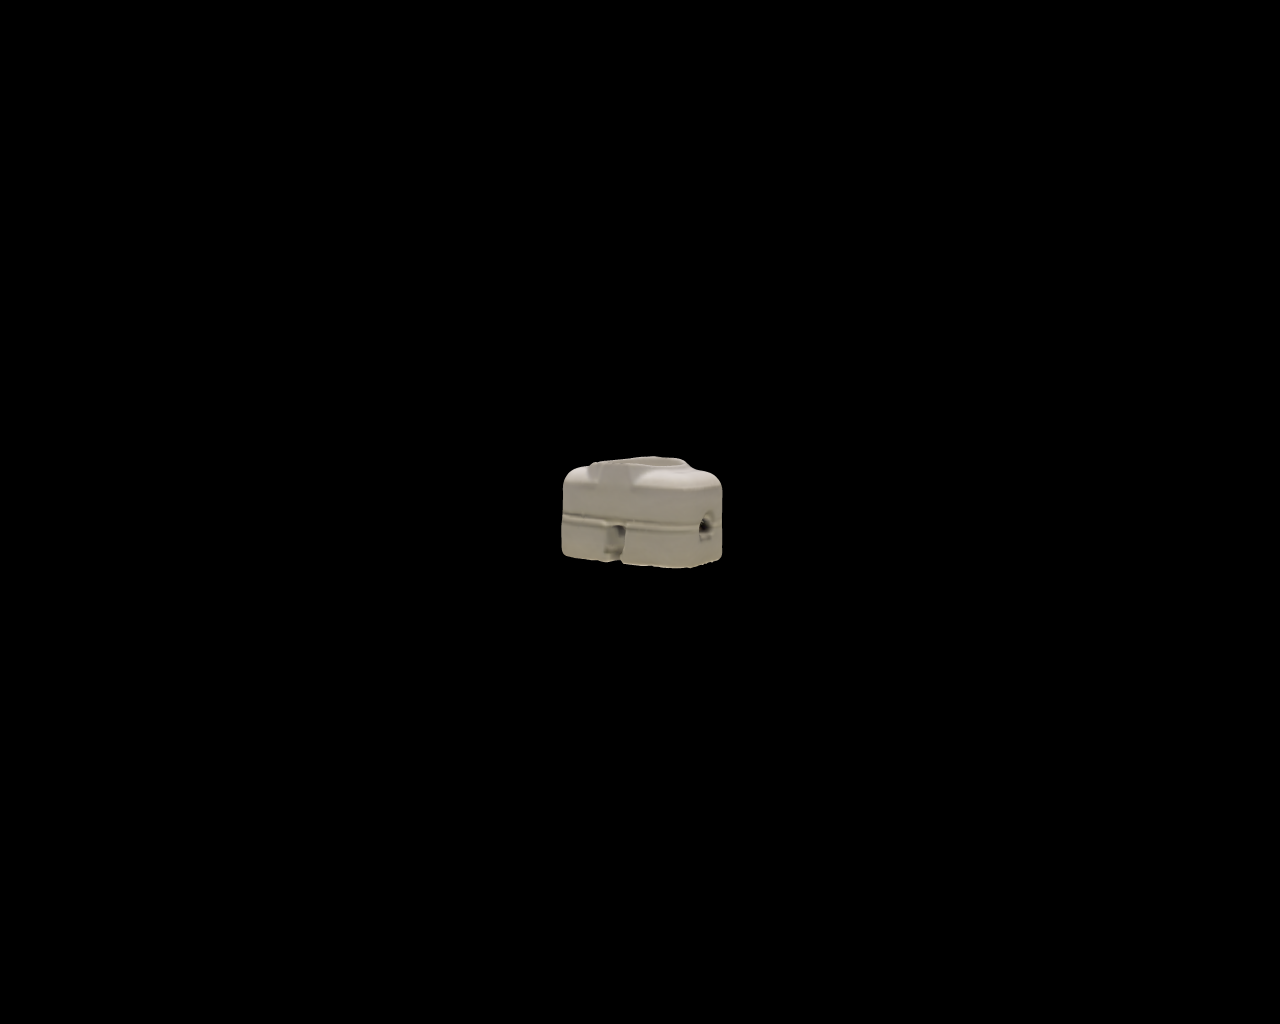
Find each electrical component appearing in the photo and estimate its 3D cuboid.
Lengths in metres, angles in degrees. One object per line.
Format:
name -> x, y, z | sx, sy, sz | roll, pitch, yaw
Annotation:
electrical component -> 0.001, -0.003, 0.650 | 0.095, 0.059, 0.054 | 6, 9, 36
